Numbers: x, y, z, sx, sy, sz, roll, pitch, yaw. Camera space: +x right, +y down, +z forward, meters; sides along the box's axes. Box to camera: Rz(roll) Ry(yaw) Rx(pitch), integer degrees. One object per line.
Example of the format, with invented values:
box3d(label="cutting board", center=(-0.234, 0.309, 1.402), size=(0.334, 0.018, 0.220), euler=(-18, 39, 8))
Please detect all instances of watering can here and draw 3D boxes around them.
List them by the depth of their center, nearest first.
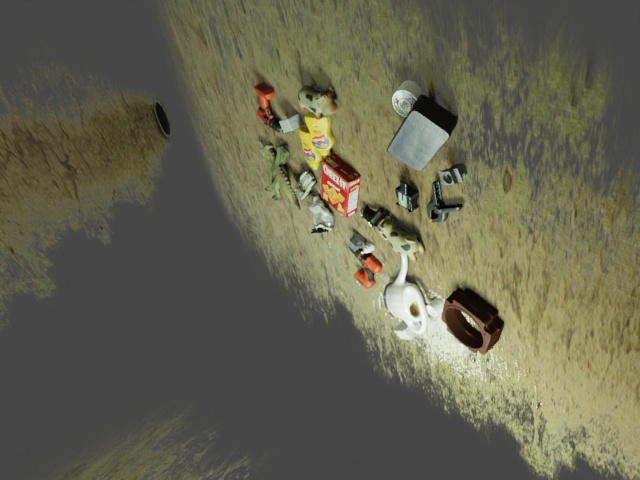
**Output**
box3d(label="watering can", center=(0.336, 0.206, 2.059), size=(0.223, 0.105, 0.347), euler=(-9, 97, 65))

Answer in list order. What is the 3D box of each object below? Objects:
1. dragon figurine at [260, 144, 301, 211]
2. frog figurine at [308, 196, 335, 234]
box3d(label="dragon figurine", center=(-0.176, -0.321, 2.374), size=(0.417, 0.123, 0.237), euler=(43, 140, 46))
box3d(label="frog figurine", center=(0.007, -0.117, 2.332), size=(0.135, 0.123, 0.162), euler=(109, 161, -70))
